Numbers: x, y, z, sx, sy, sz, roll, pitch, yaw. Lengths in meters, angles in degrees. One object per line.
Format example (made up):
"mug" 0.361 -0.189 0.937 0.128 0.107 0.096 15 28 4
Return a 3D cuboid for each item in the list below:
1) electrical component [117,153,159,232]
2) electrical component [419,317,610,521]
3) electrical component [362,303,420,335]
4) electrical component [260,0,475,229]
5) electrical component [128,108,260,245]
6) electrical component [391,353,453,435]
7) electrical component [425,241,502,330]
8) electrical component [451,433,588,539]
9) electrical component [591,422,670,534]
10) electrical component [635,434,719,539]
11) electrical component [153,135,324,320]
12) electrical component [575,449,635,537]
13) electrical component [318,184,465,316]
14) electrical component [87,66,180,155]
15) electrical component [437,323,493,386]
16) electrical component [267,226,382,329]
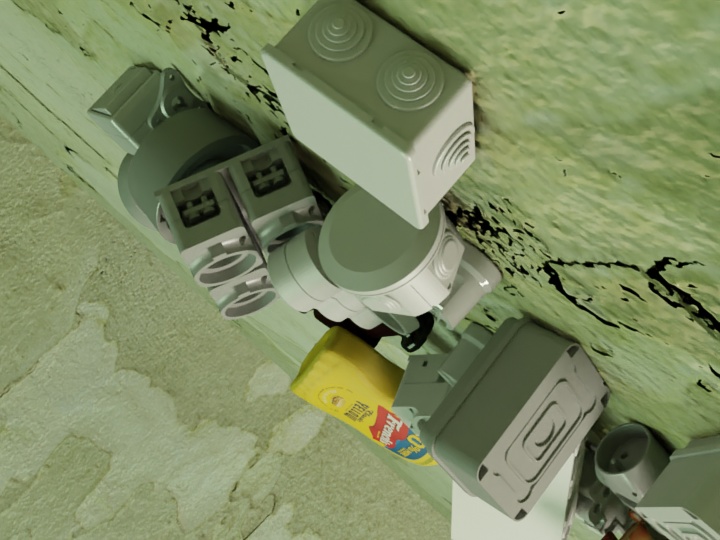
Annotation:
"electrical component" -0.188 -0.086 1.064 0.099 0.099 0.064 44 163 -13
"electrical component" 0.102 0.097 0.712 0.057 0.113 0.078 26 162 46
"electrical component" 0.031 0.008 0.756 0.058 0.057 0.078 42 170 -4
"electrical component" 0.008 -0.076 0.510 0.100 0.048 0.099 38 169 17
"electrical component" -0.138 -0.081 0.876 0.060 0.108 0.108 43 171 26
"electrical component" 0.106 0.139 0.928 0.089 0.061 0.150 -6 139 39
"electrical component" 0.061 0.010 0.685 0.040 0.046 0.040 40 170 9
"electrical component" 0.123 0.153 0.830 0.089 0.061 0.150 14 135 18
"electrical component" 0.194 0.143 0.763 0.077 0.043 0.079 46 169 -25
"electrical component" 0.218 0.140 0.624 0.078 0.057 0.113 40 170 7
"electrical component" -0.081 -0.023 0.853 0.186 0.105 0.060 75 171 -72
"electrical component" 0.193 0.184 0.903 0.057 0.058 0.078 23 160 51
"electrical component" 0.020 -0.014 0.646 0.080 0.080 0.051 33 172 39
"electrical component" -0.197 -0.142 0.949 0.061 0.061 0.096 47 168 -30
"electrical component" 0.088 0.071 0.842 0.040 0.046 0.040 40 170 8
"electrical component" 0.000 0.000 0.813 0.138 0.074 0.052 19 -135 -54
